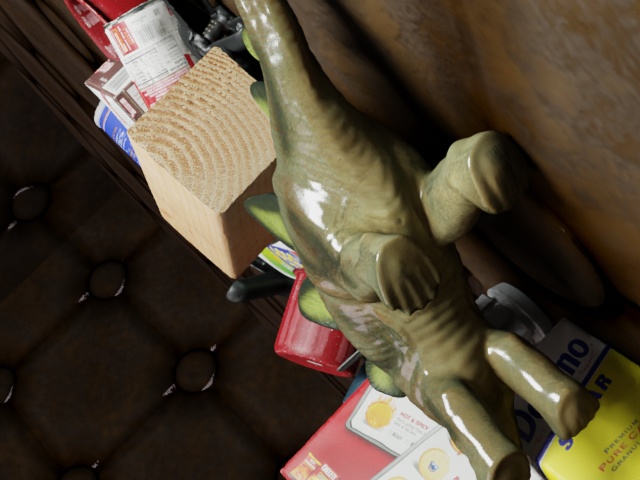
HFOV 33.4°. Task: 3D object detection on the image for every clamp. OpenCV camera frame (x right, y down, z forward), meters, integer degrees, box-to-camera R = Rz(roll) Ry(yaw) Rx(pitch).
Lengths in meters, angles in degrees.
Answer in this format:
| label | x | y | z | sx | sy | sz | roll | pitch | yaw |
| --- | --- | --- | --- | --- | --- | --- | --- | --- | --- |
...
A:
| label | x | y | z | sx | sy | sz | roll | pitch | yaw |
| --- | --- | --- | --- | --- | --- | --- | --- | --- | --- |
| clamp | -0.085 | -0.159 | 0.782 | 0.120 | 0.039 | 0.171 | 45 | 170 | 7 |
| clamp | -0.049 | 0.035 | 1.250 | 0.209 | 0.036 | 0.165 | 14 | -154 | -37 |

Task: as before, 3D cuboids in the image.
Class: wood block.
| label | x | y | z | sx | sy | sz | roll | pitch | yaw |
| --- | --- | --- | --- | --- | --- | --- | --- | --- | --- |
| wood block | -0.073 | -0.050 | 0.819 | 0.090 | 0.090 | 0.206 | 41 | 168 | 9 |

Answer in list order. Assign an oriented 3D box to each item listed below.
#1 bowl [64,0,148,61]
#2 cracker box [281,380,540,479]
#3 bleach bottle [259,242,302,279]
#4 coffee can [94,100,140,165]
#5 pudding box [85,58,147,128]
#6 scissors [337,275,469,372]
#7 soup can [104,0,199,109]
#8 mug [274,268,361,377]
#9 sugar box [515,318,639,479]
| label | x | y | z | sx | sy | sz | roll | pitch | yaw |
| --- | --- | --- | --- | --- | --- | --- | --- | --- | --- |
| bowl | -0.162 | -0.183 | 0.977 | 0.162 | 0.055 | 0.162 | 44 | 171 | 8 |
| cracker box | 0.102 | 0.170 | 0.851 | 0.164 | 0.213 | 0.072 | 40 | 172 | 33 |
| bleach bottle | -0.007 | 0.001 | 1.084 | 0.102 | 0.068 | 0.251 | 39 | 171 | -13 |
| coffee can | -0.147 | -0.109 | 1.101 | 0.140 | 0.102 | 0.103 | 44 | 172 | 6 |
| pudding box | -0.160 | -0.116 | 0.967 | 0.090 | 0.039 | 0.114 | 49 | 173 | -27 |
| scissors | 0.044 | 0.080 | 0.874 | 0.202 | 0.096 | 0.016 | -43 | 75 | 41 |
| soup can | -0.124 | -0.144 | 0.872 | 0.102 | 0.068 | 0.069 | 62 | 168 | -14 |
| mug | 0.011 | 0.084 | 1.021 | 0.093 | 0.081 | 0.117 | 11 | 166 | 31 |
| sugar box | 0.187 | 0.128 | 0.660 | 0.176 | 0.093 | 0.048 | 37 | 167 | 44 |
